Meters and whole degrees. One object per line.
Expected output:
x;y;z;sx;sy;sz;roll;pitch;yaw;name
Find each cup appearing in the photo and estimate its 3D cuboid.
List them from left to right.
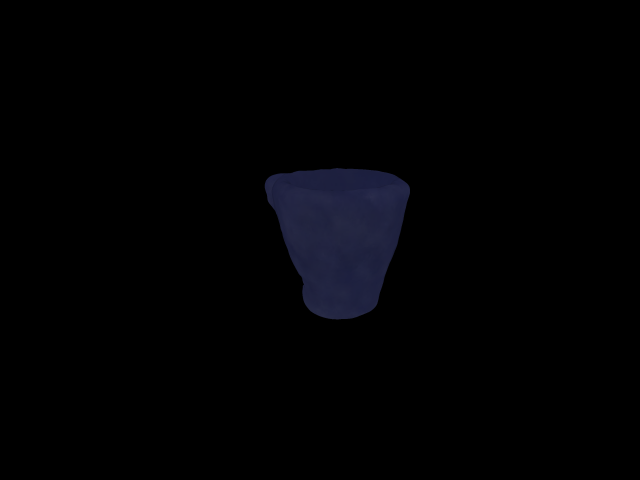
0.004;0.001;0.400;0.117;0.095;0.092;14;22;40;cup
